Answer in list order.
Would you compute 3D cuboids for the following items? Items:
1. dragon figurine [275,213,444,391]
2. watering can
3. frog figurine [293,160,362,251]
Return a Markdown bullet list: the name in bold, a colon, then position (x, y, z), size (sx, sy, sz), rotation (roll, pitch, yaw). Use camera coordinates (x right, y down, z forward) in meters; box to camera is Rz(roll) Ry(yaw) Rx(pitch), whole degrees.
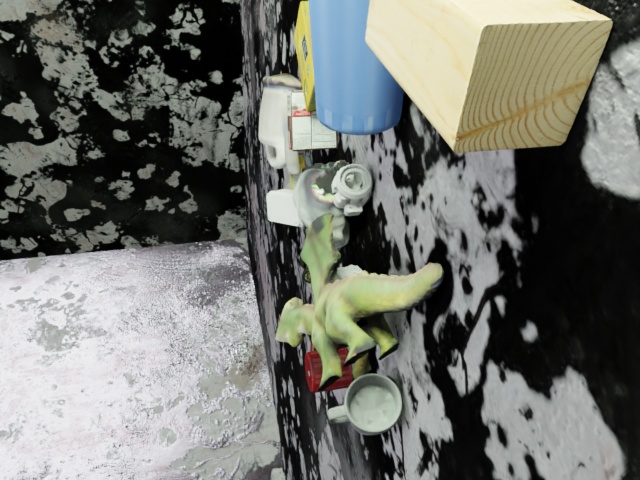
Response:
- **dragon figurine**: position (0.026, 0.070, 0.761), size (0.401, 0.122, 0.247), rotation (-57, 48, 43)
- **watering can**: position (-0.081, -0.271, 1.193), size (0.352, 0.104, 0.222), rotation (-134, 49, -67)
- **frog figurine**: position (0.003, -0.046, 0.911), size (0.139, 0.123, 0.156), rotation (57, 144, 25)
